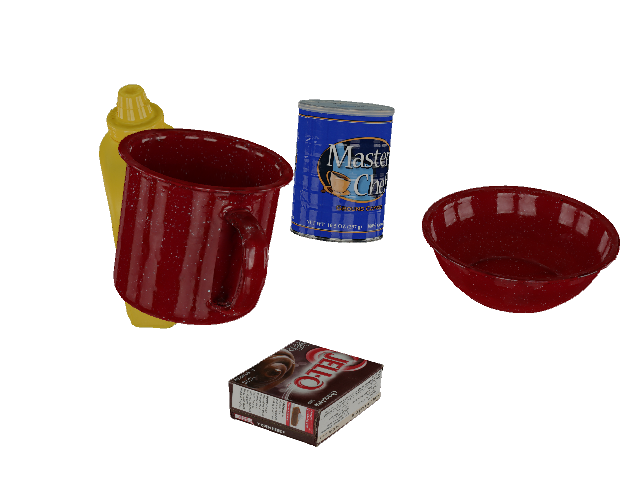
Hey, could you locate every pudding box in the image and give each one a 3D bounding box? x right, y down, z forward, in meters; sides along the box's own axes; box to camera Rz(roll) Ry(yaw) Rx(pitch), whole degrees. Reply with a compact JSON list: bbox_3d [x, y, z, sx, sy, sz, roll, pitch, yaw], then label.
[{"bbox_3d":[-0.011,0.127,0.909,0.090,0.039,0.113,12,22,28],"label":"pudding box"}]

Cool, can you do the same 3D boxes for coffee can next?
[{"bbox_3d":[0.023,-0.076,1.148,0.103,0.140,0.103,4,12,-1],"label":"coffee can"}]

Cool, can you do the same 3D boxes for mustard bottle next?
[{"bbox_3d":[-0.131,-0.032,0.811,0.058,0.192,0.096,3,39,8],"label":"mustard bottle"}]

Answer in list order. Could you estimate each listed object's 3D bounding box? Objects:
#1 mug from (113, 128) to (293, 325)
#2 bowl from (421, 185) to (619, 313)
[{"bbox_3d":[-0.060,-0.002,0.566,0.093,0.081,0.117,-4,27,-34],"label":"mug"},{"bbox_3d":[0.163,0.013,0.889,0.162,0.055,0.162,1,30,-1],"label":"bowl"}]
